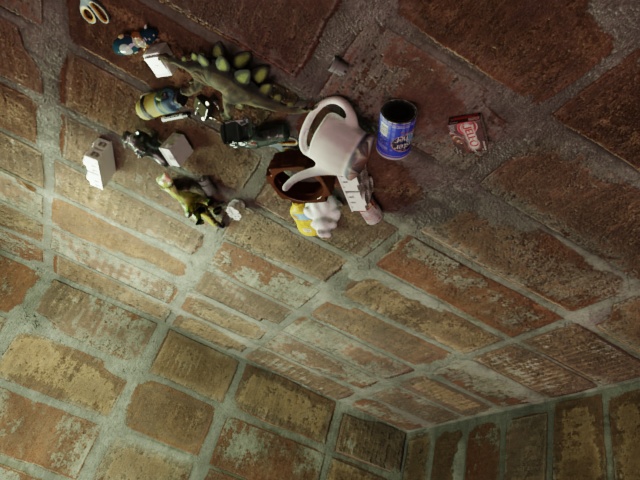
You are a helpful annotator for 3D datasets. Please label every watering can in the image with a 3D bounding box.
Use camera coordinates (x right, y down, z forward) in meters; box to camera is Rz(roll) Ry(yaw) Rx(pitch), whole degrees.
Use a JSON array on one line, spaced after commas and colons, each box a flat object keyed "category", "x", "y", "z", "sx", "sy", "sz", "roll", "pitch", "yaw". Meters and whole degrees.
[{"category": "watering can", "x": 0.027, "y": -0.251, "z": 1.539, "sx": 0.225, "sy": 0.105, "sz": 0.341, "roll": 33, "pitch": 118, "yaw": 13}]

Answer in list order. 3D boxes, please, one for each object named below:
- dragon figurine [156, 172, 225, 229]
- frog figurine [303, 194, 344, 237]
[{"category": "dragon figurine", "x": -0.526, "y": -0.160, "z": 2.044, "sx": 0.244, "sy": 0.123, "sz": 0.404, "roll": 36, "pitch": 169, "yaw": 15}, {"category": "frog figurine", "x": 0.006, "y": -0.091, "z": 1.811, "sx": 0.137, "sy": 0.163, "sz": 0.120, "roll": 10, "pitch": 143, "yaw": 12}]
